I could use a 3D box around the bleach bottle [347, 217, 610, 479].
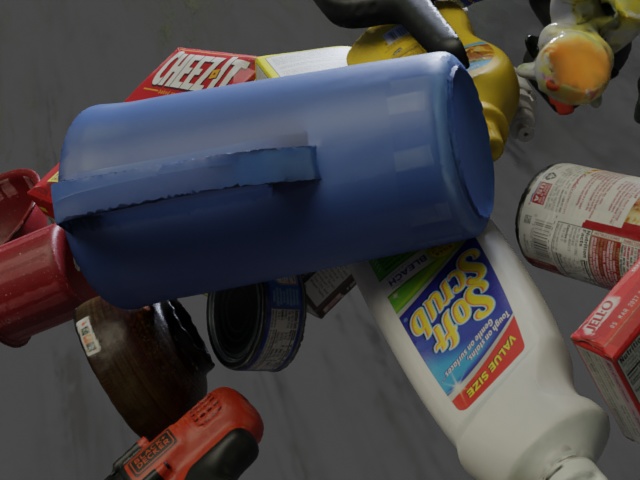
[{"bbox_3d":[0.097,0.058,0.611,0.102,0.068,0.251,-35,37,3],"label":"bleach bottle"}]

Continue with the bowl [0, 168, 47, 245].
[{"bbox_3d":[-0.324,0.005,1.048,0.162,0.055,0.162,-24,37,19],"label":"bowl"}]

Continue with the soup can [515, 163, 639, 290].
[{"bbox_3d":[0.171,-0.004,0.610,0.068,0.068,0.102,-48,35,-16],"label":"soup can"}]

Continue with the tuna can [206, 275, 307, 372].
[{"bbox_3d":[-0.045,0.047,0.730,0.086,0.033,0.086,-12,76,57],"label":"tuna can"}]

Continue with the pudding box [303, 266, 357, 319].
[{"bbox_3d":[-0.005,0.001,0.786,0.090,0.039,0.114,-45,35,-11],"label":"pudding box"}]

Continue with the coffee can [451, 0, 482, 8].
[{"bbox_3d":[0.161,-0.251,0.833,0.140,0.102,0.102,-13,41,27],"label":"coffee can"}]

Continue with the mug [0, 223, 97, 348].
[{"bbox_3d":[-0.236,0.034,0.922,0.081,0.093,0.117,-22,1,13],"label":"mug"}]

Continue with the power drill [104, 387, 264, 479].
[{"bbox_3d":[-0.081,0.186,0.620,0.184,0.057,0.188,-43,35,-9],"label":"power drill"}]

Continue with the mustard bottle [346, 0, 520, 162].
[{"bbox_3d":[0.086,-0.105,0.746,0.096,0.058,0.192,-26,33,2],"label":"mustard bottle"}]

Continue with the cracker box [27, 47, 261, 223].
[{"bbox_3d":[-0.144,-0.082,0.977,0.213,0.072,0.164,-49,36,-18],"label":"cracker box"}]

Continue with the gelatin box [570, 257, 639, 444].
[{"bbox_3d":[0.169,0.052,0.527,0.073,0.089,0.030,-46,37,-13],"label":"gelatin box"}]

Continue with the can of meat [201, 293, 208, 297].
[{"bbox_3d":[-0.093,-0.009,0.861,0.084,0.057,0.102,-47,36,-18],"label":"can of meat"}]

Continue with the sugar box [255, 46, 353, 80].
[{"bbox_3d":[0.015,-0.105,0.859,0.093,0.048,0.176,-10,33,-14],"label":"sugar box"}]

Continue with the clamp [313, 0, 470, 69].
[{"bbox_3d":[0.064,-0.177,0.771,0.210,0.036,0.164,10,45,36],"label":"clamp"}]

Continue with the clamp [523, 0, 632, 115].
[{"bbox_3d":[0.190,-0.156,0.800,0.120,0.039,0.171,-6,38,46],"label":"clamp"}]

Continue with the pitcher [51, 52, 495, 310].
[{"bbox_3d":[-0.028,-0.037,0.635,0.243,0.145,0.149,-9,42,22],"label":"pitcher"}]
